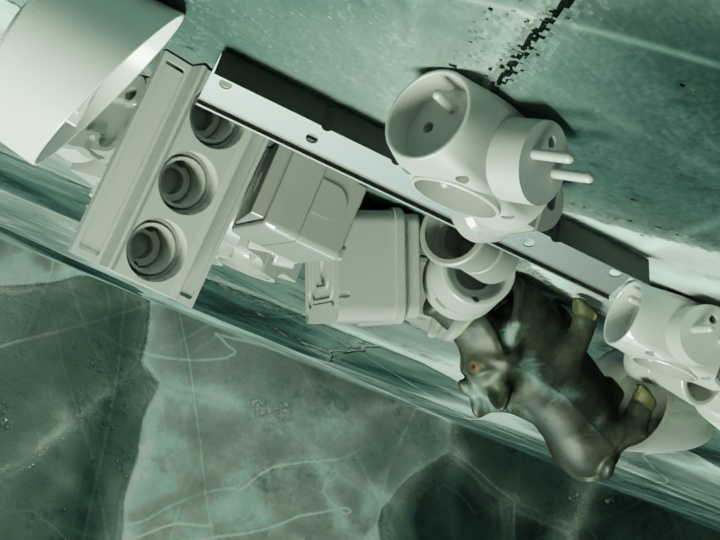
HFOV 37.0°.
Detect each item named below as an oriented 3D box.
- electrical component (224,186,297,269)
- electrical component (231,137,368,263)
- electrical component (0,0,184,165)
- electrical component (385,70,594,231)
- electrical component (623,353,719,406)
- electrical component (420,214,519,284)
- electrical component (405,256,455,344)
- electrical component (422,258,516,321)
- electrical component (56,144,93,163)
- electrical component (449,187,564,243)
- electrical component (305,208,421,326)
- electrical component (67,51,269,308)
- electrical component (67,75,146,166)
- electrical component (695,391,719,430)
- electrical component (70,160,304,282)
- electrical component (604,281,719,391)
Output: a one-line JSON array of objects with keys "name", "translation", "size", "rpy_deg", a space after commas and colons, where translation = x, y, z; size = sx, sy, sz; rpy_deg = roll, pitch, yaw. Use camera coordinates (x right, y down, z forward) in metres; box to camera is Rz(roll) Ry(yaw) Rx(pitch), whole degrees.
[{"name": "electrical component", "translation": [-0.067, -0.037, 0.767], "size": [0.055, 0.066, 0.048], "rpy_deg": [12, -159, -11]}, {"name": "electrical component", "translation": [-0.043, -0.044, 0.686], "size": [0.061, 0.061, 0.096], "rpy_deg": [25, 170, -19]}, {"name": "electrical component", "translation": [-0.136, -0.096, 0.512], "size": [0.064, 0.099, 0.099], "rpy_deg": [30, 169, -12]}, {"name": "electrical component", "translation": [0.063, -0.048, 0.469], "size": [0.079, 0.044, 0.077], "rpy_deg": [14, 168, 42]}, {"name": "electrical component", "translation": [0.224, 0.069, 0.778], "size": [0.044, 0.044, 0.065], "rpy_deg": [28, 174, -33]}, {"name": "electrical component", "translation": [0.070, -0.015, 0.656], "size": [0.044, 0.044, 0.065], "rpy_deg": [16, 174, 34]}, {"name": "electrical component", "translation": [0.078, 0.030, 0.863], "size": [0.100, 0.048, 0.100], "rpy_deg": [12, 166, 47]}, {"name": "electrical component", "translation": [0.073, 0.003, 0.713], "size": [0.055, 0.055, 0.047], "rpy_deg": [23, 167, -3]}, {"name": "electrical component", "translation": [-0.188, -0.104, 0.737], "size": [0.079, 0.043, 0.077], "rpy_deg": [11, 166, 11]}, {"name": "electrical component", "translation": [0.074, -0.035, 0.542], "size": [0.040, 0.040, 0.046], "rpy_deg": [28, 163, -30]}, {"name": "electrical component", "translation": [0.000, 0.000, 0.759], "size": [0.057, 0.078, 0.113], "rpy_deg": [0, 176, -14]}, {"name": "electrical component", "translation": [-0.110, -0.051, 0.614], "size": [0.079, 0.121, 0.063], "rpy_deg": [28, 171, -32]}, {"name": "electrical component", "translation": [-0.145, -0.088, 0.685], "size": [0.078, 0.058, 0.057], "rpy_deg": [12, 164, 32]}, {"name": "electrical component", "translation": [0.274, 0.096, 0.805], "size": [0.043, 0.043, 0.081], "rpy_deg": [14, 168, 40]}, {"name": "electrical component", "translation": [-0.125, -0.051, 0.842], "size": [0.105, 0.060, 0.186], "rpy_deg": [17, 169, 30]}, {"name": "electrical component", "translation": [0.201, 0.040, 0.655], "size": [0.077, 0.044, 0.079], "rpy_deg": [24, 171, -10]}]
